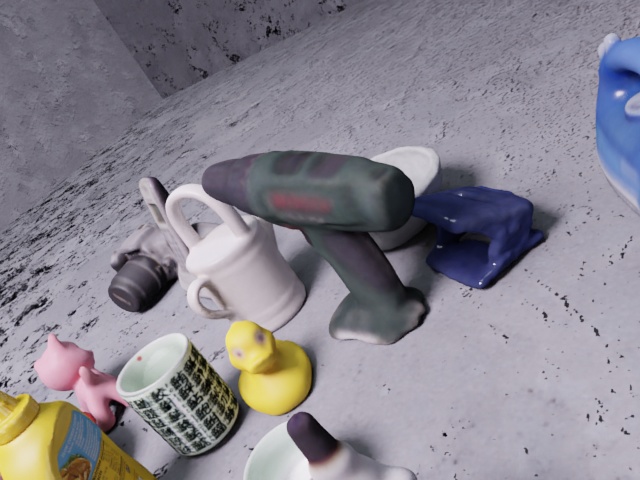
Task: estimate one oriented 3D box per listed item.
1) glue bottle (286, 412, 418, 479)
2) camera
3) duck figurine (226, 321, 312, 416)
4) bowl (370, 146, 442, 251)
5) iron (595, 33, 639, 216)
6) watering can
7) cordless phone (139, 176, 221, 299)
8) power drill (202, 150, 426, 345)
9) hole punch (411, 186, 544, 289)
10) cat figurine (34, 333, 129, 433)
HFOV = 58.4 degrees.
[{"bbox_3d":[0.032,0.149,0.306,0.078,0.173,0.037,-19,29,26],"label":"glue bottle"},{"bbox_3d":[-0.299,0.046,0.942,0.142,0.101,0.137,-12,33,36],"label":"camera"},{"bbox_3d":[-0.061,0.115,0.571,0.077,0.086,0.104,-37,26,-9],"label":"duck figurine"},{"bbox_3d":[0.080,-0.038,0.692,0.167,0.075,0.167,-26,27,14],"label":"bowl"},{"bbox_3d":[0.301,-0.126,0.520,0.118,0.142,0.258,-26,26,13],"label":"iron"},{"bbox_3d":[-0.105,0.010,0.679,0.100,0.194,0.173,-23,28,20],"label":"watering can"},{"bbox_3d":[-0.185,-0.008,0.812,0.147,0.185,0.094,3,43,50],"label":"cordless phone"},{"bbox_3d":[0.005,0.002,0.552,0.228,0.209,0.076,-4,38,45],"label":"power drill"},{"bbox_3d":[0.147,-0.022,0.570,0.101,0.091,0.108,-38,26,-11],"label":"hole punch"},{"bbox_3d":[-0.300,0.168,0.711,0.127,0.118,0.067,1,41,49],"label":"cat figurine"}]
